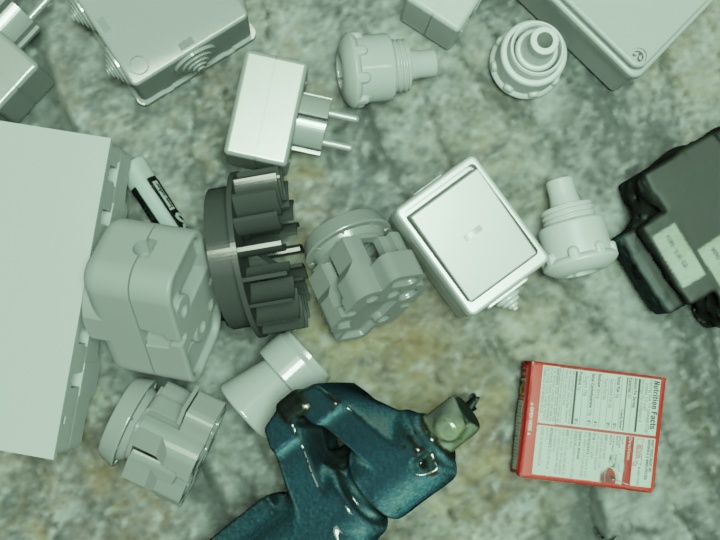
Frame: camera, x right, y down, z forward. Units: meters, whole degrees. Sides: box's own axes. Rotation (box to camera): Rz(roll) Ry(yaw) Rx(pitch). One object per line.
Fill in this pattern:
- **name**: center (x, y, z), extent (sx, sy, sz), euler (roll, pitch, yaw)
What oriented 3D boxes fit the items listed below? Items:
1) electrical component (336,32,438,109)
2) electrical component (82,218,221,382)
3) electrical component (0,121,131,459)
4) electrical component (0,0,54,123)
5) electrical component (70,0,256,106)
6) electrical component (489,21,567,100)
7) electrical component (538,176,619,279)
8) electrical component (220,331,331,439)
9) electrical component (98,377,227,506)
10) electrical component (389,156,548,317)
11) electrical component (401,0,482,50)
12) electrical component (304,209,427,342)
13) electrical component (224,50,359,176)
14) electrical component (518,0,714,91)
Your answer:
- **electrical component**: center (0.017, -0.128, 0.680), extent (0.062, 0.048, 0.048), euler (-7, 87, -10)
- **electrical component**: center (-0.123, 0.018, 0.628), extent (0.059, 0.095, 0.053), euler (9, 51, 12)
- **electrical component**: center (-0.209, 0.009, 0.646), extent (0.105, 0.060, 0.186), euler (9, 87, 3)
- **electrical component**: center (-0.224, -0.148, 0.666), extent (0.083, 0.047, 0.075), euler (41, 86, 0)
- **electrical component**: center (-0.125, -0.165, 0.672), extent (0.100, 0.048, 0.099), euler (-33, 89, -4)
- **electrical component**: center (0.109, -0.136, 0.676), extent (0.048, 0.062, 0.048), euler (0, 87, -3)
- **electrical component**: center (0.134, -0.028, 0.681), extent (0.048, 0.048, 0.062), euler (-12, 80, -4)
- **electrical component**: center (-0.052, 0.070, 0.664), extent (0.055, 0.045, 0.045), euler (-42, 90, -5)
- **electrical component**: center (-0.120, 0.100, 0.649), extent (0.057, 0.058, 0.078), euler (25, 124, 1)
- **electrical component**: center (0.070, -0.014, 0.667), extent (0.062, 0.061, 0.096), euler (-36, 89, -4)
- **electrical component**: center (0.045, -0.192, 0.683), extent (0.077, 0.047, 0.065), euler (33, 86, -1)
- **electrical component**: center (0.000, 0.000, 0.660), extent (0.058, 0.078, 0.057), euler (-8, 63, -38)
- **electrical component**: center (-0.040, -0.093, 0.673), extent (0.077, 0.047, 0.065), euler (12, 86, -3)
- **electrical component**: center (0.167, -0.191, 0.685), extent (0.109, 0.056, 0.108), euler (44, 85, 0)
